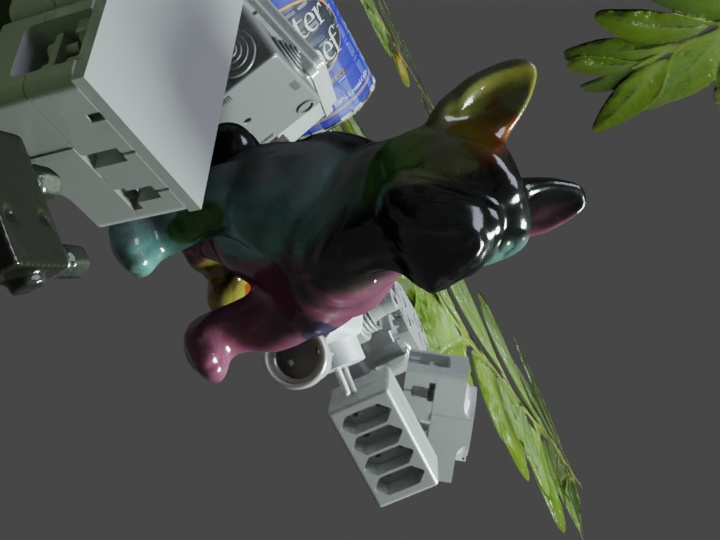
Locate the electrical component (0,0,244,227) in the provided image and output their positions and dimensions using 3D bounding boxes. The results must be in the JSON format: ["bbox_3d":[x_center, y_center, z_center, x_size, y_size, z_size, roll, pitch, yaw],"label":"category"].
[{"bbox_3d":[-0.109,-0.106,0.490,0.089,0.062,0.150,53,34,-48],"label":"electrical component"}]

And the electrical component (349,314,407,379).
[{"bbox_3d":[0.009,0.059,0.847,0.040,0.046,0.040,61,12,-22],"label":"electrical component"}]

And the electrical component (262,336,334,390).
[{"bbox_3d":[-0.037,0.054,0.666,0.046,0.040,0.040,35,32,-81],"label":"electrical component"}]

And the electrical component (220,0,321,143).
[{"bbox_3d":[-0.080,-0.107,0.651,0.048,0.100,0.100,56,8,18],"label":"electrical component"}]

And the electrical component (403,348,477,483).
[{"bbox_3d":[0.059,0.113,0.836,0.050,0.056,0.089,-66,164,-76],"label":"electrical component"}]

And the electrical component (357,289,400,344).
[{"bbox_3d":[-0.002,0.033,0.808,0.048,0.062,0.048,61,12,-23],"label":"electrical component"}]

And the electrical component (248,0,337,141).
[{"bbox_3d":[-0.074,-0.151,0.766,0.108,0.056,0.108,48,-1,7],"label":"electrical component"}]

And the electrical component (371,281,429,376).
[{"bbox_3d":[0.022,0.053,0.908,0.080,0.051,0.080,61,12,-22],"label":"electrical component"}]

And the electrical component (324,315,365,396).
[{"bbox_3d":[-0.021,0.048,0.731,0.079,0.044,0.077,67,11,8],"label":"electrical component"}]

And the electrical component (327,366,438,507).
[{"bbox_3d":[0.018,0.111,0.774,0.083,0.047,0.075,62,11,-17],"label":"electrical component"}]
